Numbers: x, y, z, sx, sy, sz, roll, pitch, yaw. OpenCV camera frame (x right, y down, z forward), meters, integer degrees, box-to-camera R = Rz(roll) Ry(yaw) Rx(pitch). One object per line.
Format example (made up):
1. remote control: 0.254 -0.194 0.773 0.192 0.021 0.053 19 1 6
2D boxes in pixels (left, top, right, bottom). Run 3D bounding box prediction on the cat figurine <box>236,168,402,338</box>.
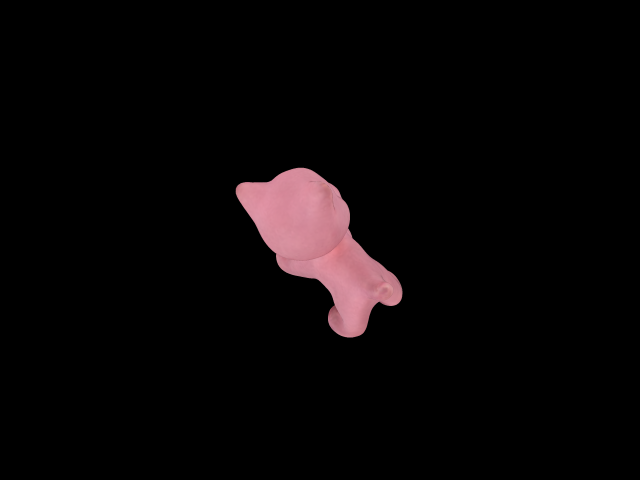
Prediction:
1. cat figurine: 0.004 0.001 0.400 0.067 0.118 0.127 -43 78 -11
